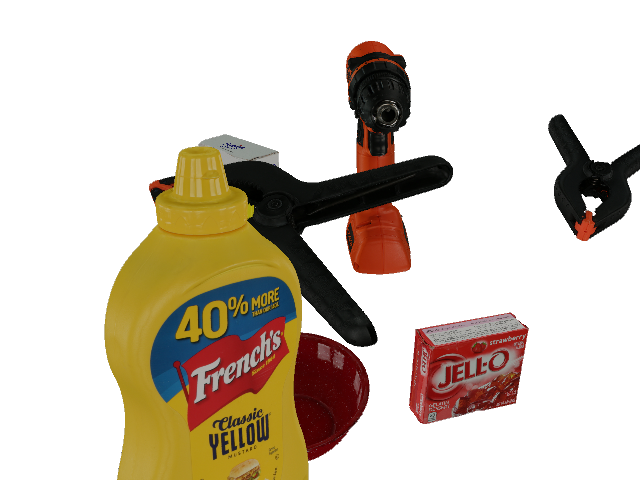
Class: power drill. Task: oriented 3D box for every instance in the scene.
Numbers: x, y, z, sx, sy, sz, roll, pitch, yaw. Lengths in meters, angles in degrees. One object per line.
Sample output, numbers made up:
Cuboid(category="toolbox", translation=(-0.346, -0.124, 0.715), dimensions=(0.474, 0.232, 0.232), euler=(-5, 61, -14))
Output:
Cuboid(category="power drill", translation=(0.052, -0.069, 0.931), dimensions=(0.057, 0.188, 0.184), euler=(0, 23, 0))

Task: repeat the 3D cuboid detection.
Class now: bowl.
Cuboid(category="bowl", translation=(-0.031, 0.161, 1.023), dimensions=(0.162, 0.055, 0.162), euler=(-4, 37, 3))

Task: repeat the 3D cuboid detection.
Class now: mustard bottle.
Cuboid(category="mustard bottle", translation=(-0.052, 0.051, 0.496), dimensions=(0.096, 0.192, 0.058), euler=(-14, 22, -35))

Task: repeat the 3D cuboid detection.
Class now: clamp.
Cuboid(category="clamp", translation=(-0.019, -0.019, 0.742), dimensions=(0.210, 0.036, 0.164), euler=(17, 52, 26))
Cuboid(category="clamp", translation=(0.282, -0.072, 1.128), dimensions=(0.120, 0.039, 0.171), euler=(17, 46, 20))

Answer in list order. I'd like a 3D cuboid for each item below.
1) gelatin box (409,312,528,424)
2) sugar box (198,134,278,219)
Cuboid(category="gelatin box", translation=(0.116, 0.101, 0.842), dimensions=(0.089, 0.073, 0.030), euler=(-8, 30, -21))
Cuboid(category="sugar box", translation=(-0.084, -0.016, 1.126), dimensions=(0.048, 0.176, 0.093), euler=(-22, 29, -36))
